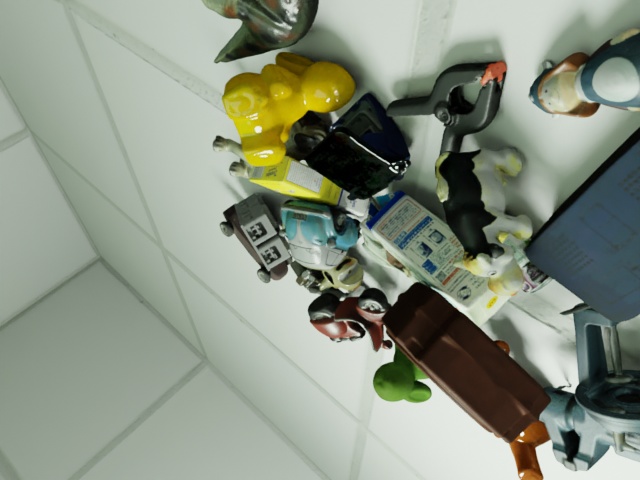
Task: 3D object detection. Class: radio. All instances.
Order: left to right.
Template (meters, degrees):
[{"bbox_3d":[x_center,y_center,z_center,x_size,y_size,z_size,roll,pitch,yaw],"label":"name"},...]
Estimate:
[{"bbox_3d":[0.313,-0.017,0.516,0.131,0.073,0.229,41,154,13],"label":"radio"}]

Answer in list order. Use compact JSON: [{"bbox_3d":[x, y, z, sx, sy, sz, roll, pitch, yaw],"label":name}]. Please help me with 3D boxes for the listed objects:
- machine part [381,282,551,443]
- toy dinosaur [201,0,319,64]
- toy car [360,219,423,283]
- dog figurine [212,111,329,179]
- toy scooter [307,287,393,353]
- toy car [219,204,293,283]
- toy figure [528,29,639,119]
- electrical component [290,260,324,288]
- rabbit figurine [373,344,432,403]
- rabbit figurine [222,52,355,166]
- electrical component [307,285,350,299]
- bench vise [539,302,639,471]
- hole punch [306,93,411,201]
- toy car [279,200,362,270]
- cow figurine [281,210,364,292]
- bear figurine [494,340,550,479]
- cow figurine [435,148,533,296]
[{"bbox_3d":[0.180,0.154,0.703,0.201,0.087,0.201,44,180,-2],"label":"machine part"},{"bbox_3d":[-0.059,-0.313,0.655,0.192,0.131,0.404,44,159,10],"label":"toy dinosaur"},{"bbox_3d":[0.140,0.028,0.839,0.202,0.056,0.073,37,152,38],"label":"toy car"},{"bbox_3d":[-0.055,-0.146,0.896,0.191,0.121,0.172,15,174,23],"label":"dog figurine"},{"bbox_3d":[0.069,0.162,1.031,0.184,0.075,0.135,-14,118,37],"label":"toy scooter"},{"bbox_3d":[-0.148,0.008,1.231,0.202,0.089,0.053,50,150,-5],"label":"toy car"},{"bbox_3d":[0.246,-0.142,0.473,0.155,0.058,0.064,1,88,58],"label":"toy figure"},{"bbox_3d":[-0.014,0.065,1.102,0.045,0.102,0.078,-41,68,27],"label":"electrical component"},{"bbox_3d":[0.153,0.220,0.960,0.121,0.170,0.158,31,148,34],"label":"rabbit figurine"},{"bbox_3d":[-0.035,-0.194,0.746,0.162,0.173,0.121,-89,-21,-57],"label":"rabbit figurine"},{"bbox_3d":[0.021,0.110,1.146,0.094,0.021,0.063,10,-179,-8],"label":"electrical component"},{"bbox_3d":[0.351,0.175,0.672,0.224,0.129,0.240,10,114,65],"label":"bench vise"},{"bbox_3d":[0.060,-0.127,0.753,0.115,0.092,0.142,36,147,-15],"label":"hole punch"},{"bbox_3d":[-0.002,-0.003,0.878,0.109,0.103,0.161,14,175,29],"label":"toy car"},{"bbox_3d":[0.005,0.020,1.020,0.195,0.085,0.127,46,156,15],"label":"cow figurine"},{"bbox_3d":[0.298,0.256,0.820,0.195,0.120,0.132,46,-164,-26],"label":"bear figurine"},{"bbox_3d":[0.181,-0.020,0.607,0.068,0.098,0.167,143,126,-67],"label":"cow figurine"}]
